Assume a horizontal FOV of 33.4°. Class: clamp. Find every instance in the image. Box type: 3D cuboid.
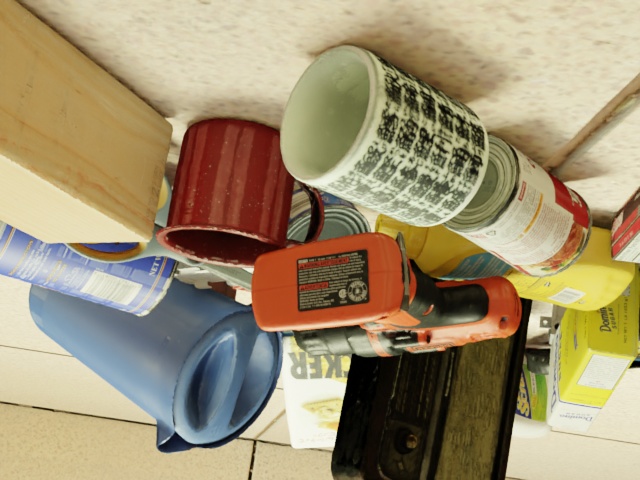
[{"bbox_3d":[0.305,0.130,1.165,0.164,0.036,0.210,-4,176,-22],"label":"clamp"}]

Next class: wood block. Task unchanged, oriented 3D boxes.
[{"bbox_3d":[-0.186,-0.072,0.645,0.091,0.090,0.205,0,162,25],"label":"wood block"}]

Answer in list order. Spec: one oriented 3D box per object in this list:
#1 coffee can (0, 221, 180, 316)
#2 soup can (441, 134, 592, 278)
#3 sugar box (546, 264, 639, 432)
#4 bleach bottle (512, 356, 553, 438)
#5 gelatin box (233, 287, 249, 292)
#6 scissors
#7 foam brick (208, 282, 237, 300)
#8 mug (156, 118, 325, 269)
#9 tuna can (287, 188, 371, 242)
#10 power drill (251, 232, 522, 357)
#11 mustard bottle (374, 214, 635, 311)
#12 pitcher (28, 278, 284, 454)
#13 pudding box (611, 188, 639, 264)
[{"bbox_3d":[-0.188,-0.008,0.826,0.140,0.103,0.103,20,160,-28],"label":"coffee can"},{"bbox_3d":[0.126,-0.021,0.706,0.069,0.068,0.102,-6,158,40],"label":"soup can"},{"bbox_3d":[0.236,0.094,0.936,0.048,0.093,0.176,10,150,3],"label":"sugar box"},{"bbox_3d":[0.198,0.177,1.228,0.068,0.102,0.250,-6,169,30],"label":"bleach bottle"},{"bbox_3d":[-0.036,0.036,1.043,0.073,0.030,0.089,14,163,-20],"label":"gelatin box"},{"bbox_3d":[-0.095,-0.009,0.794,0.201,0.096,0.016,12,-161,-27],"label":"scissors"},{"bbox_3d":[-0.120,0.080,1.147,0.053,0.078,0.051,10,162,-7],"label":"foam brick"},{"bbox_3d":[-0.049,-0.029,0.737,0.117,0.081,0.093,15,162,-22],"label":"mug"},{"bbox_3d":[-0.005,0.001,0.819,0.086,0.086,0.034,22,-158,-40],"label":"tuna can"},{"bbox_3d":[0.030,0.046,0.753,0.185,0.057,0.187,-12,164,26],"label":"power drill"},{"bbox_3d":[0.134,0.008,0.816,0.191,0.058,0.096,11,161,-12],"label":"mustard bottle"},{"bbox_3d":[-0.154,0.076,0.995,0.243,0.145,0.148,24,-151,37],"label":"pitcher"},{"bbox_3d":[0.269,-0.007,0.742,0.113,0.039,0.090,9,164,2],"label":"pudding box"}]
